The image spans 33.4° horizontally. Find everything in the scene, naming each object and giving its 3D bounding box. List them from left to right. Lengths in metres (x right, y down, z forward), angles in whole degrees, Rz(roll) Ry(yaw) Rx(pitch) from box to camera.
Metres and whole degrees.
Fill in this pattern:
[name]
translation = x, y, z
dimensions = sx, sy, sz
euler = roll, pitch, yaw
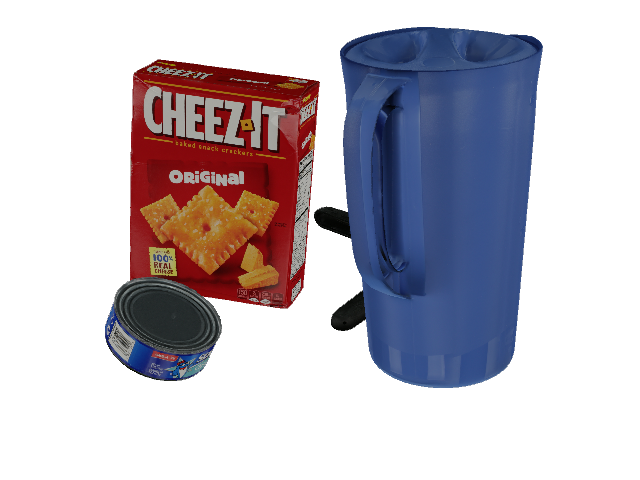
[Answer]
[tuna can]
translation = -0.122, 0.068, 0.824
dimensions = 0.086, 0.034, 0.086
euler = 19, 31, -12
[cracker box]
translation = -0.094, -0.051, 1.012
dimensions = 0.164, 0.214, 0.072
euler = 9, 23, 11
[clamp]
translation = 0.097, 0.023, 1.080
dimensions = 0.210, 0.164, 0.036
euler = -2, -44, 3
[pitcher]
translation = 0.078, -0.020, 0.742
dimensions = 0.149, 0.243, 0.145
euler = -7, 23, -10
